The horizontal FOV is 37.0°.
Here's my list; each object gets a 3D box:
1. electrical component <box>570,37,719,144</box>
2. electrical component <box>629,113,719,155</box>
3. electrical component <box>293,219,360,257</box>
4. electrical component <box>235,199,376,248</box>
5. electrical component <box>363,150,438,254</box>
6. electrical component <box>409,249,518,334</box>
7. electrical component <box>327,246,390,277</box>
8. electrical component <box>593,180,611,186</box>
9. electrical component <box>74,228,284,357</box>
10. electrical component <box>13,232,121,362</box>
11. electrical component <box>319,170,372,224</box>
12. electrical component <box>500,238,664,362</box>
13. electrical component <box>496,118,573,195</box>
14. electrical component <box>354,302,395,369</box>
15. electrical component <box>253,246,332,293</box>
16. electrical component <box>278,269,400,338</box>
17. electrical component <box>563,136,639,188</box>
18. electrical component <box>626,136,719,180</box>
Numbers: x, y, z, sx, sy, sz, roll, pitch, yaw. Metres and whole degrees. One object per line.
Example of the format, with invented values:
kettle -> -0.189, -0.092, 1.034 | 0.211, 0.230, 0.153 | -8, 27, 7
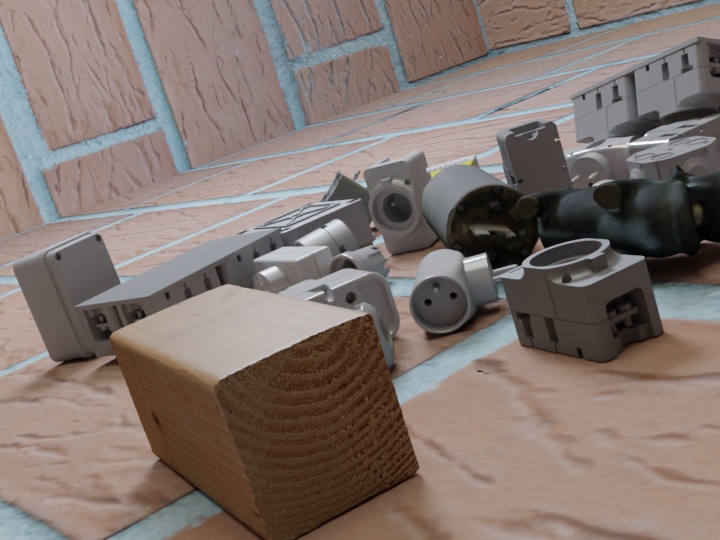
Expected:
electrical component -> 0.313, -0.168, 1.080 | 0.105, 0.060, 0.186 | 1, -9, -27
electrical component -> 0.297, -0.107, 0.986 | 0.089, 0.050, 0.056 | -24, 14, -27
electrical component -> -0.032, -0.015, 1.037 | 0.047, 0.055, 0.055 | -27, 14, -21
electrical component -> -0.059, -0.032, 1.145 | 0.109, 0.056, 0.109 | -26, 14, -33
electrical component -> 0.044, -0.067, 1.072 | 0.050, 0.089, 0.056 | -11, 14, 28
electrical component -> 0.078, 0.011, 0.788 | 0.079, 0.044, 0.077 | -15, 13, 11
electrical component -> 0.000, 0.000, 0.961 | 0.040, 0.040, 0.046 | -8, 10, 39
electrical component -> 0.211, -0.050, 0.868 | 0.045, 0.045, 0.055 | -21, 12, -14
electrical component -> -0.162, 0.024, 1.033 | 0.105, 0.060, 0.186 | -8, 16, 39
electrical component -> -0.281, 0.026, 1.068 | 0.057, 0.113, 0.078 | -14, 12, 32
electrical component -> -0.009, -0.079, 1.233 | 0.081, 0.064, 0.042 | -60, 12, 3
electrical component -> 0.133, 0.016, 0.659 | 0.050, 0.055, 0.089 | -23, 13, -23
electrical component -> 0.166, -0.093, 1.017 | 0.050, 0.089, 0.055 | -18, 12, 1
electrical component -> -0.010, 0.053, 0.729 | 0.062, 0.048, 0.048 | -22, 11, 12
electrical component -> -0.073, 0.013, 0.985 | 0.076, 0.047, 0.083 | -25, 14, -31
electrical component -> -0.027, 0.037, 0.796 | 0.095, 0.053, 0.059 | -23, 13, -22
electrical component -> 0.232, -0.099, 1.058 | 0.077, 0.043, 0.079 | -9, 15, 36
electrical component -> 0.264, -0.077, 0.894 | 0.080, 0.051, 0.080 | -17, 12, 4
